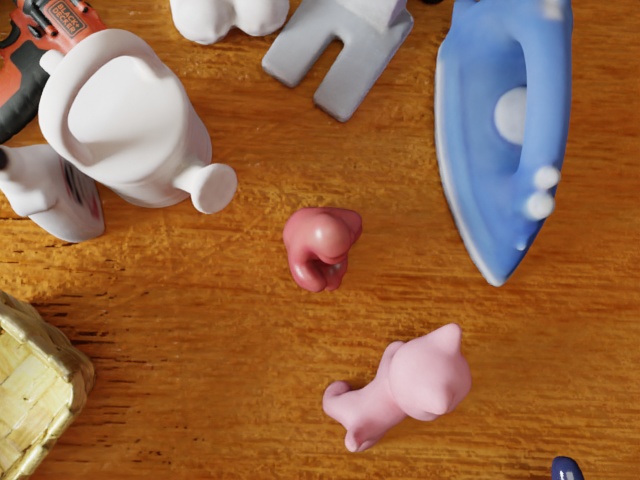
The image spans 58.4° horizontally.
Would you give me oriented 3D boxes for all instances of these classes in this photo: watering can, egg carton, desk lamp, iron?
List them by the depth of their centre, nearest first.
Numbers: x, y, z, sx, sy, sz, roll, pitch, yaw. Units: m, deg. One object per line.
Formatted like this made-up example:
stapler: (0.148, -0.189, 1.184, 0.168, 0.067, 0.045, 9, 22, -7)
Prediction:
watering can: (-0.137, -0.086, 0.428, 0.173, 0.194, 0.101, 17, 83, -1)
desk lamp: (0.047, -0.224, 0.443, 0.118, 0.213, 0.203, 33, 83, 1)
iron: (0.167, -0.093, 0.470, 0.118, 0.141, 0.258, 1, 84, -2)
egg carton: (-0.086, -0.251, 0.512, 0.107, 0.069, 0.150, -12, 84, -4)

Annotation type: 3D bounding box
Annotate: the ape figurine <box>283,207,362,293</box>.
ape figurine: (0.004, 0.002, 0.477, 0.078, 0.092, 0.076, -36, 86, -6)

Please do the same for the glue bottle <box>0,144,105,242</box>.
glue bottle: (-0.212, -0.045, 0.431, 0.037, 0.173, 0.078, -21, 85, -4)

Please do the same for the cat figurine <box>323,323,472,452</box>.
cat figurine: (0.067, 0.122, 0.454, 0.128, 0.117, 0.067, -37, 86, -6)

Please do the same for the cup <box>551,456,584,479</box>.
cup: (0.192, 0.226, 0.460, 0.091, 0.095, 0.118, -10, 84, -4)

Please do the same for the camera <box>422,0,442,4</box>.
camera: (0.155, -0.269, 0.509, 0.143, 0.100, 0.137, -37, 86, -6)
